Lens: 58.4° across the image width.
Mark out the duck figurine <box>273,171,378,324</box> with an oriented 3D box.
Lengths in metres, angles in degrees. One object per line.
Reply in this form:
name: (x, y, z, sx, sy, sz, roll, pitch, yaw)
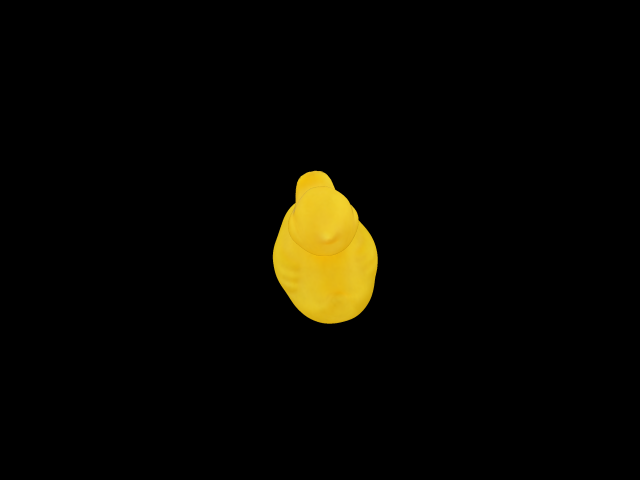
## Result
duck figurine: (0.004, 0.001, 0.400, 0.077, 0.086, 0.104, -11, 66, -4)
